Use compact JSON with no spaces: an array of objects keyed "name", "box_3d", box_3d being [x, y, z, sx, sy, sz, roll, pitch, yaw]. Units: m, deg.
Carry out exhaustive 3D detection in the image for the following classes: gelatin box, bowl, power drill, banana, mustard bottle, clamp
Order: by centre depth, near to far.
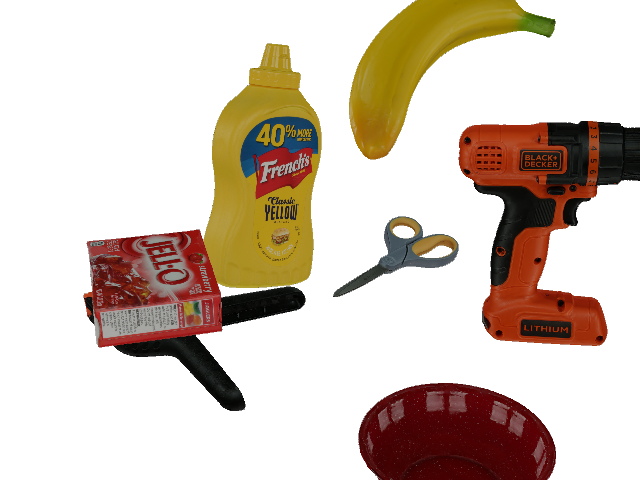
[{"name":"gelatin box","box_3d":[-0.102,0.026,0.647,0.073,0.030,0.089,-6,28,-11]},{"name":"banana","box_3d":[0.068,-0.116,0.651,0.070,0.037,0.197,33,51,25]},{"name":"mustard bottle","box_3d":[-0.043,-0.061,0.856,0.096,0.192,0.058,-2,12,-40]},{"name":"bowl","box_3d":[0.111,0.187,0.889,0.162,0.055,0.162,0,29,0]},{"name":"power drill","box_3d":[0.207,-0.008,0.889,0.184,0.188,0.057,3,18,11]},{"name":"clamp","box_3d":[-0.134,0.088,1.015,0.210,0.036,0.164,7,37,11]}]

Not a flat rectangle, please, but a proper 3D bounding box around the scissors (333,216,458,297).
[{"name":"scissors","box_3d":[0.069,0.014,1.201,0.201,0.016,0.096,-13,42,-35]}]
